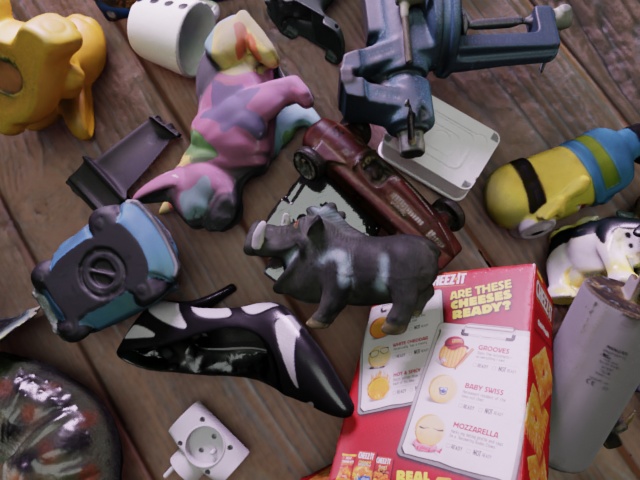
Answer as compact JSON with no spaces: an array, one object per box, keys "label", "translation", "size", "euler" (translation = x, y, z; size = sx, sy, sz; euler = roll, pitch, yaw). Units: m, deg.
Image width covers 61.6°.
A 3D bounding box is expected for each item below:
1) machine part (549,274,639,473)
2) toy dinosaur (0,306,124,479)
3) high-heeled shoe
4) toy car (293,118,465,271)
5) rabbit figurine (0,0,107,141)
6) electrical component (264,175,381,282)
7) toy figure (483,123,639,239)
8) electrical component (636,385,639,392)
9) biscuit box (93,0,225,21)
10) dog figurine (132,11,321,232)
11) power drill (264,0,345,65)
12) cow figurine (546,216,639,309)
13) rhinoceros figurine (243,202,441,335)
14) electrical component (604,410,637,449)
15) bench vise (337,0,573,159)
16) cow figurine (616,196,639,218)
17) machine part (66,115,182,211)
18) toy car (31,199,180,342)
[{"label":"machine part","translation":[0.243,0.122,0.487],"size":[0.079,0.079,0.243],"euler":[18,114,5]},{"label":"toy dinosaur","translation":[-0.279,0.196,0.528],"size":[0.405,0.131,0.192],"euler":[34,84,7]},{"label":"high-heeled shoe","translation":[-0.093,0.122,0.521],"size":[0.145,0.086,0.249],"euler":[-33,42,-25]},{"label":"toy car","translation":[0.063,-0.053,0.549],"size":[0.089,0.053,0.202],"euler":[-36,73,-31]},{"label":"rabbit figurine","translation":[-0.291,-0.190,0.596],"size":[0.122,0.173,0.162],"euler":[10,125,5]},{"label":"electrical component","translation":[-0.001,-0.002,0.591],"size":[0.115,0.058,0.134],"euler":[30,82,8]},{"label":"toy figure","translation":[0.267,-0.068,0.584],"size":[0.180,0.082,0.089],"euler":[-31,61,4]},{"label":"electrical component","translation":[0.354,0.139,0.560],"size":[0.075,0.047,0.119],"euler":[-6,80,1]},{"label":"biscuit box","translation":[-0.175,-0.324,0.652],"size":[0.203,0.059,0.063],"euler":[-10,78,0]},{"label":"dog figurine","translation":[-0.116,-0.118,0.592],"size":[0.219,0.108,0.191],"euler":[-37,82,-2]},{"label":"power drill","translation":[0.048,-0.316,0.635],"size":[0.232,0.086,0.207],"euler":[31,86,8]},{"label":"cow figurine","translation":[0.303,0.009,0.529],"size":[0.068,0.167,0.098],"euler":[17,63,-26]},{"label":"rhinoceros figurine","translation":[0.015,0.022,0.501],"size":[0.191,0.073,0.112],"euler":[9,107,26]},{"label":"electrical component","translation":[0.277,0.172,0.561],"size":[0.078,0.045,0.102],"euler":[-35,77,24]},{"label":"bench vise","translation":[0.136,-0.192,0.538],"size":[0.241,0.128,0.223],"euler":[-5,67,-1]},{"label":"cow figurine","translation":[0.386,0.015,0.548],"size":[0.127,0.085,0.195],"euler":[16,55,-3]},{"label":"machine part","translation":[-0.225,-0.091,0.624],"size":[0.139,0.039,0.084],"euler":[-42,76,-4]},{"label":"toy car","translation":[-0.212,0.035,0.567],"size":[0.162,0.103,0.109],"euler":[-35,85,10]}]
